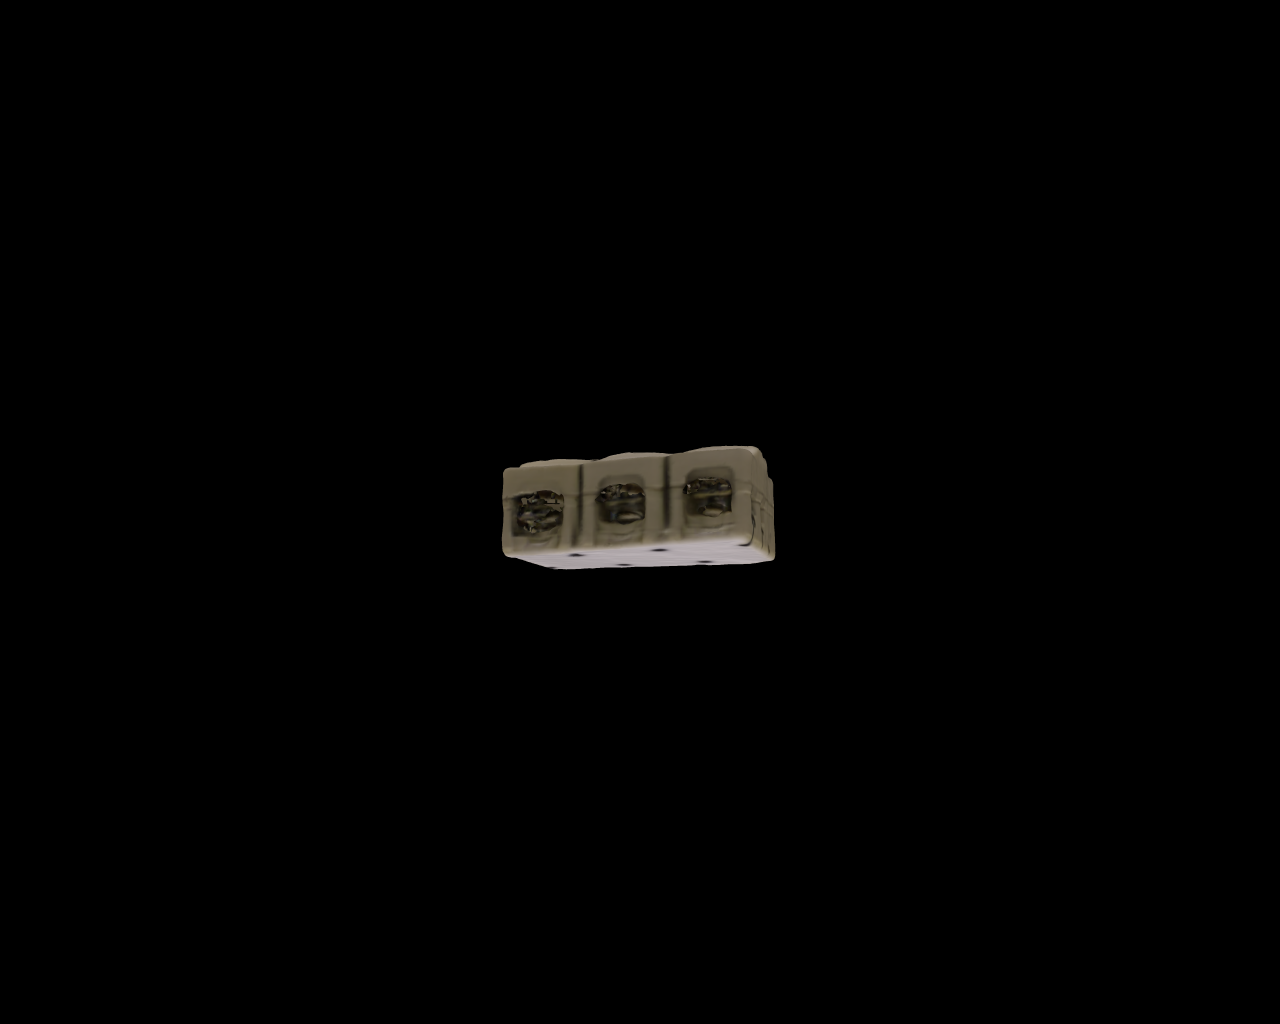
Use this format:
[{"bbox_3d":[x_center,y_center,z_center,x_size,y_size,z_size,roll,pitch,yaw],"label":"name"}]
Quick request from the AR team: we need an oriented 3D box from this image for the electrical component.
[{"bbox_3d":[0.001,-0.003,0.650,0.150,0.061,0.089,-3,-11,16],"label":"electrical component"}]
